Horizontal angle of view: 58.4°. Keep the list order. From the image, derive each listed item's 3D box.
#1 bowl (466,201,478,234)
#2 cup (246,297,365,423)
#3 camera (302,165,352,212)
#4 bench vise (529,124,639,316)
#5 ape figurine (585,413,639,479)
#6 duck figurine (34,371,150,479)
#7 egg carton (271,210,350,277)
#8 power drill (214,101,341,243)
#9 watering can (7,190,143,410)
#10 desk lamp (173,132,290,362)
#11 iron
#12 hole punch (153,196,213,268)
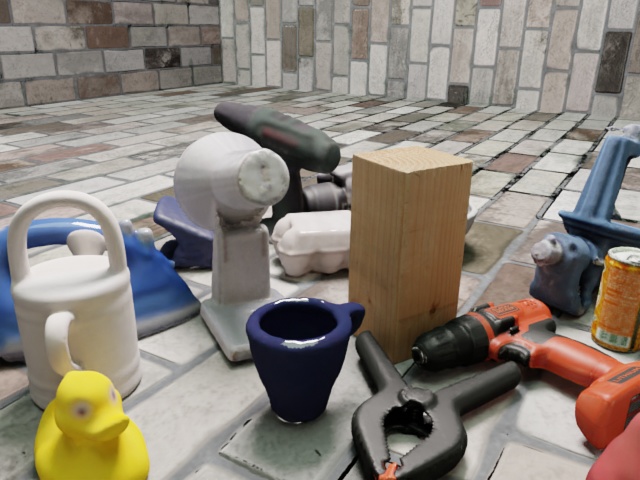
[{"bbox_3d":[0.156,-0.022,0.887,0.167,0.075,0.167,1,21,0],"label":"bowl"},{"bbox_3d":[-0.008,0.107,0.514,0.118,0.095,0.091,-15,26,-35],"label":"cup"},{"bbox_3d":[0.022,-0.081,1.000,0.137,0.101,0.142,-10,23,-25],"label":"camera"},{"bbox_3d":[0.346,-0.024,0.699,0.121,0.220,0.208,15,25,33],"label":"bench vise"},{"bbox_3d":[0.226,0.159,0.393,0.076,0.092,0.078,9,22,20],"label":"ape figurine"},{"bbox_3d":[-0.178,0.139,0.437,0.104,0.086,0.078,17,26,35],"label":"duck figurine"},{"bbox_3d":[0.008,0.003,0.823,0.150,0.069,0.107,-5,22,-15],"label":"egg carton"},{"bbox_3d":[-0.075,-0.106,0.909,0.228,0.208,0.076,13,24,29],"label":"power drill"},{"bbox_3d":[-0.227,0.046,0.525,0.101,0.194,0.172,-13,25,-32],"label":"watering can"},{"bbox_3d":[-0.085,-0.009,0.648,0.118,0.214,0.202,-9,23,-25],"label":"desk lamp"},{"bbox_3d":[-0.263,0.035,0.626,0.259,0.141,0.118,-7,22,-20],"label":"iron"},{"bbox_3d":[-0.187,-0.016,0.833,0.101,0.091,0.108,-2,21,-6],"label":"hole punch"}]
